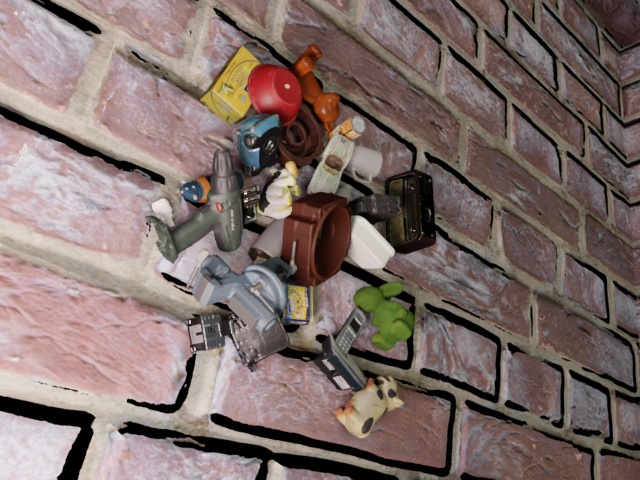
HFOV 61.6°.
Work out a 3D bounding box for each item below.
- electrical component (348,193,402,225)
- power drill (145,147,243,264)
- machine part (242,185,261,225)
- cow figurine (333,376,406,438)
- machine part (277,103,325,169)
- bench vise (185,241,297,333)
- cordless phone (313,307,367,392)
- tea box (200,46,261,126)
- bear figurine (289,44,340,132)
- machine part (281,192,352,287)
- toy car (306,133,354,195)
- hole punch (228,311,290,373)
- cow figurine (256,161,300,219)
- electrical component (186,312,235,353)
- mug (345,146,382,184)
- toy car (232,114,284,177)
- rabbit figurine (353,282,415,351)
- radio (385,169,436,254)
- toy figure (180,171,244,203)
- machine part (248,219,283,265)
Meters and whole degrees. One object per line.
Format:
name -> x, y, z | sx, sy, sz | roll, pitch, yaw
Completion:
electrical component -> 0.140, -0.083, 1.474 | 0.134, 0.115, 0.058 | 1, 73, -39
power drill -> -0.255, -0.059, 1.127 | 0.207, 0.086, 0.231 | -35, 132, -36
machine part -> -0.159, -0.082, 1.220 | 0.039, 0.139, 0.084 | 4, 76, -11
cow figurine -> 0.136, 0.414, 1.351 | 0.195, 0.085, 0.127 | -40, 97, -42
machine part -> -0.070, -0.270, 1.394 | 0.179, 0.056, 0.179 | 11, 72, -37
bench vise -> -0.143, 0.084, 1.128 | 0.224, 0.128, 0.240 | 32, 34, 22
cordless phone -> 0.082, 0.272, 1.350 | 0.146, 0.089, 0.184 | 52, 48, -15
tea box -> -0.204, -0.374, 1.305 | 0.098, 0.068, 0.169 | 38, 56, -26
bear figurine -> -0.001, -0.398, 1.440 | 0.195, 0.132, 0.120 | 42, 41, -15
machine part -> -0.003, -0.004, 1.283 | 0.201, 0.087, 0.200 | -24, 125, -54
toy car -> 0.028, -0.188, 1.424 | 0.073, 0.056, 0.201 | 28, 73, -13
hole punch -> -0.141, 0.204, 1.195 | 0.116, 0.092, 0.142 | -22, 96, -13
cow figurine -> -0.100, -0.121, 1.302 | 0.167, 0.098, 0.068 | -84, 161, -44
electrical component -> -0.224, 0.188, 1.097 | 0.048, 0.119, 0.074 | -6, 84, -40
mug -> 0.109, -0.213, 1.515 | 0.107, 0.081, 0.109 | 13, 74, -23
toy car -> -0.156, -0.236, 1.277 | 0.103, 0.161, 0.109 | 35, 53, 22
rabbit figurine -> 0.172, 0.179, 1.431 | 0.170, 0.121, 0.159 | 43, 50, -4
radio -> 0.262, -0.082, 1.562 | 0.073, 0.131, 0.229 | 12, 70, -38
toy figure -> -0.245, -0.116, 1.206 | 0.154, 0.064, 0.057 | -21, 129, -36
machine part -> -0.095, -0.010, 1.286 | 0.079, 0.079, 0.243 | 50, 53, -18
